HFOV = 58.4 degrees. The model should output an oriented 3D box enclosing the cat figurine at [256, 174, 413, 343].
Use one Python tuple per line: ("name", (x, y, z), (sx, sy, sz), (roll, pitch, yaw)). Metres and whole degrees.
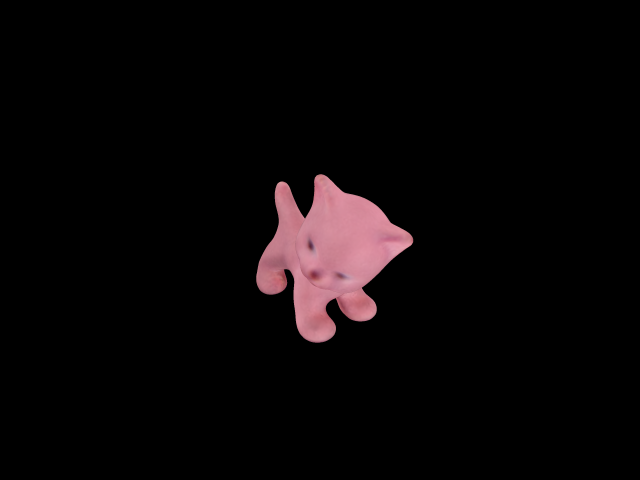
("cat figurine", (0.004, 0.001, 0.400), (0.067, 0.118, 0.127), (-19, 36, -29))
